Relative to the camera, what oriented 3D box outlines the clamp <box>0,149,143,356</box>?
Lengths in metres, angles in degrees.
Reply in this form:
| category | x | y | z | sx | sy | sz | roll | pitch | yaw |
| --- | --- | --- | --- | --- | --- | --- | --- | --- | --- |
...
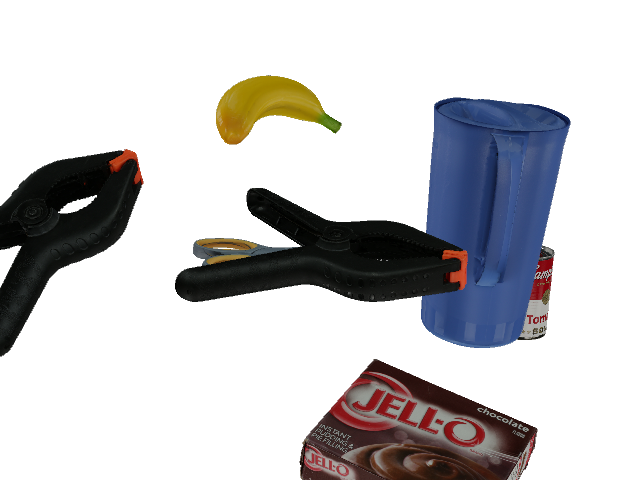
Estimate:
| category | x | y | z | sx | sy | sz | roll | pitch | yaw |
| --- | --- | --- | --- | --- | --- | --- | --- | --- | --- |
| clamp | -0.193 | -0.008 | 0.689 | 0.120 | 0.039 | 0.171 | 32 | 55 | 18 |

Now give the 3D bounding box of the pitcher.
| category | x | y | z | sx | sy | sz | roll | pitch | yaw |
| --- | --- | --- | --- | --- | --- | --- | --- | --- | --- |
| pitcher | 0.167 | -0.015 | 1.074 | 0.148 | 0.243 | 0.145 | -14 | 28 | -42 |

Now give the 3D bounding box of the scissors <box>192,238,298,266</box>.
| category | x | y | z | sx | sy | sz | roll | pitch | yaw |
| --- | --- | --- | --- | --- | --- | --- | --- | --- | --- |
| scissors | -0.041 | 0.022 | 1.147 | 0.202 | 0.016 | 0.096 | 5 | 22 | 5 |

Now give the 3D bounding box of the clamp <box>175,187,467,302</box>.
| category | x | y | z | sx | sy | sz | roll | pitch | yaw |
| --- | --- | --- | --- | --- | --- | --- | --- | --- | --- |
| clamp | 0.009 | 0.005 | 0.829 | 0.210 | 0.036 | 0.164 | 3 | 29 | 10 |

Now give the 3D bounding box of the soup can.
| category | x | y | z | sx | sy | sz | roll | pitch | yaw |
| --- | --- | --- | --- | --- | --- | --- | --- | --- | --- |
| soup can | 0.239 | 0.060 | 1.268 | 0.068 | 0.102 | 0.068 | 2 | 15 | -1 |

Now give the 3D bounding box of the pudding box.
| category | x | y | z | sx | sy | sz | roll | pitch | yaw |
| --- | --- | --- | --- | --- | --- | --- | --- | --- | --- |
| pudding box | 0.058 | 0.125 | 0.625 | 0.114 | 0.039 | 0.089 | 23 | 37 | 21 |

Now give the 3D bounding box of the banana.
| category | x | y | z | sx | sy | sz | roll | pitch | yaw |
| --- | --- | --- | --- | --- | --- | --- | --- | --- | --- |
| banana | -0.047 | -0.122 | 0.970 | 0.070 | 0.037 | 0.197 | 36 | 25 | 19 |
